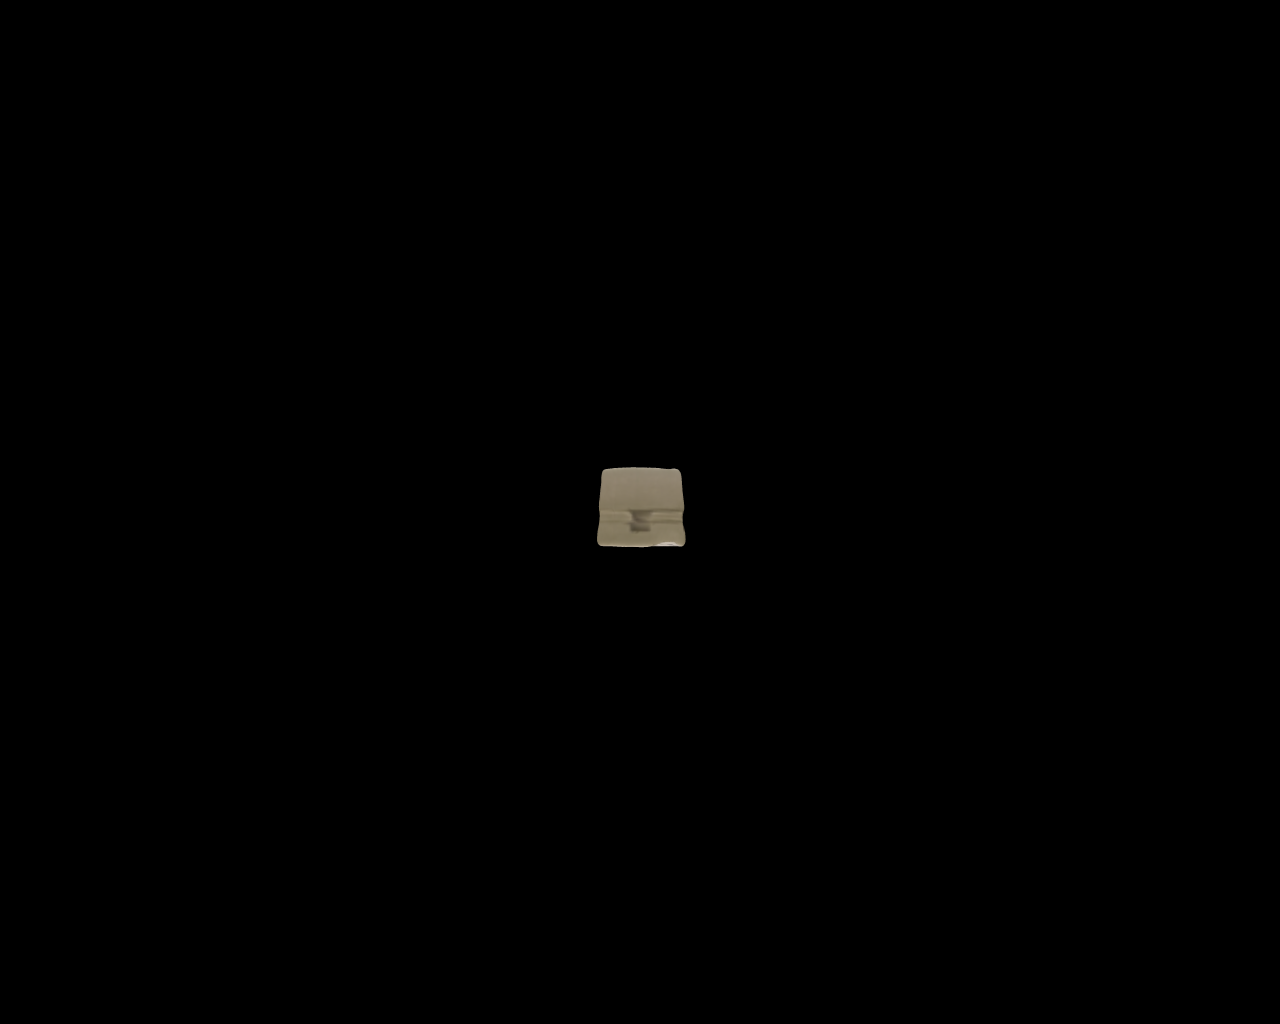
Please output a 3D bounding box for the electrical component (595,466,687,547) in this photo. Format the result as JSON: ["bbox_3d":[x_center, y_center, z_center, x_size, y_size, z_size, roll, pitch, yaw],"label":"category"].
[{"bbox_3d":[0.001,-0.003,0.650,0.055,0.047,0.055,0,-2,0],"label":"electrical component"}]
